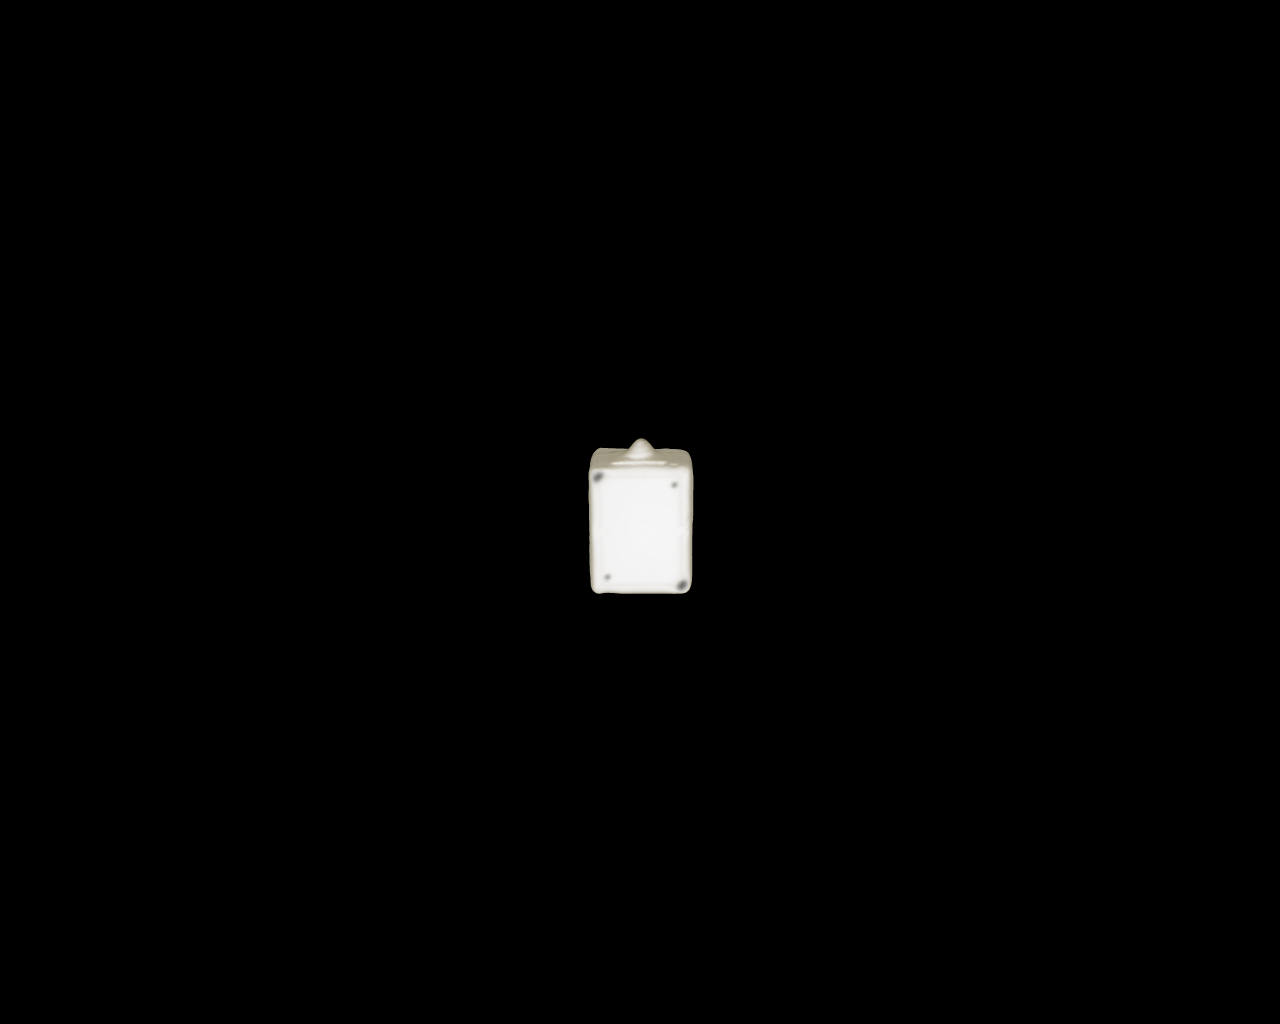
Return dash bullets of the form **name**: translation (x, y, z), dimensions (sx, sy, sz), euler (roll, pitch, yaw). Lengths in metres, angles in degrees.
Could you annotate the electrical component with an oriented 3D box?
- **electrical component**: translation (0.001, -0.003, 0.650), dimensions (0.062, 0.096, 0.061), euler (0, 16, 0)
